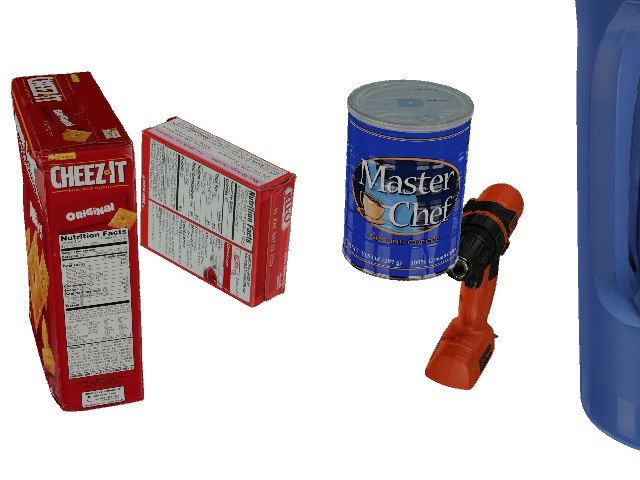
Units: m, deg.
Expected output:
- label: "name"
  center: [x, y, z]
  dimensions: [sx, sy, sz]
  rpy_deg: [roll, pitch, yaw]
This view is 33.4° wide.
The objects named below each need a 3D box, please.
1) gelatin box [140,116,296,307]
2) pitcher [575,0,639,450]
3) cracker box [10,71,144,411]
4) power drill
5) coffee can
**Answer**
- label: "gelatin box"
  center: [-0.056, -0.016, 0.569]
  dimensions: [0.089, 0.073, 0.030]
  rpy_deg: [26, 37, 29]
- label: "pitcher"
  center: [0.184, -0.014, 0.531]
  dimensions: [0.149, 0.243, 0.145]
  rpy_deg: [-4, 19, -4]
- label: "cracker box"
  center: [-0.189, -0.002, 0.818]
  dimensions: [0.072, 0.214, 0.164]
  rpy_deg: [-8, 28, -20]
- label: "power drill"
  center: [0.151, 0.052, 1.063]
  dimensions: [0.057, 0.188, 0.184]
  rpy_deg: [18, 28, 18]
- label: "coffee can"
  center: [0.071, -0.052, 0.896]
  dimensions: [0.103, 0.140, 0.103]
  rpy_deg: [1, 28, -1]
